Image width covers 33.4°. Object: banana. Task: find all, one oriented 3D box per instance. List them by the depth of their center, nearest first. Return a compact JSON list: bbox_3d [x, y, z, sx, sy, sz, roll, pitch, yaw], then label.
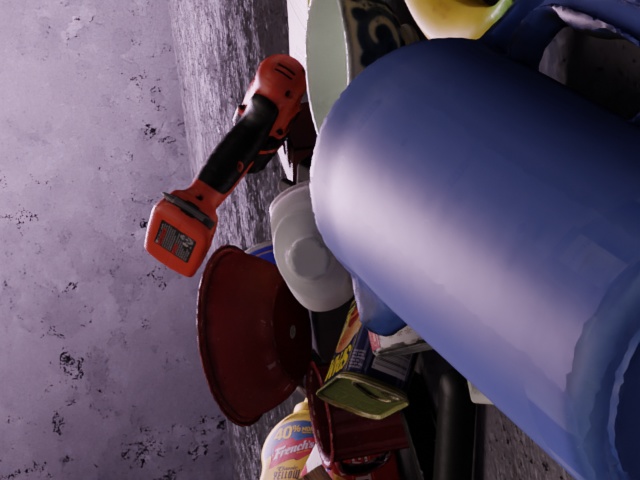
[{"bbox_3d":[0.074,-0.152,0.618,0.198,0.037,0.070,-113,36,-49],"label":"banana"}]

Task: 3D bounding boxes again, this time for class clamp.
[{"bbox_3d":[0.094,0.188,0.772,0.165,0.036,0.210,115,148,-74],"label":"clamp"}]

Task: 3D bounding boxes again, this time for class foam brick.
[{"bbox_3d":[-0.011,-0.094,1.050,0.078,0.051,0.053,-111,16,-48],"label":"foam brick"}]

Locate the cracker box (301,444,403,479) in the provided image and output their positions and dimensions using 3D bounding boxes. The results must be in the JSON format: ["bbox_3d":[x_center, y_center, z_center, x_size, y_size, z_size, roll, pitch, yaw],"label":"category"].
[{"bbox_3d":[0.037,0.284,1.054,0.214,0.072,0.164,104,156,-66],"label":"cracker box"}]

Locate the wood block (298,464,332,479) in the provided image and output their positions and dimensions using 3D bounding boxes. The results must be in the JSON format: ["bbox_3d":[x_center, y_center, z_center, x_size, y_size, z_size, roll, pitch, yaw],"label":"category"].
[{"bbox_3d":[0.024,0.302,0.875,0.206,0.090,0.090,53,167,24],"label":"wood block"}]

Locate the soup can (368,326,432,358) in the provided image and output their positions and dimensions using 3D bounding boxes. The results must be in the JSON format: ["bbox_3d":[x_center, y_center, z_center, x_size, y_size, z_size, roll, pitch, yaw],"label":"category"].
[{"bbox_3d":[0.059,0.025,0.740,0.068,0.068,0.102,124,136,-74],"label":"soup can"}]

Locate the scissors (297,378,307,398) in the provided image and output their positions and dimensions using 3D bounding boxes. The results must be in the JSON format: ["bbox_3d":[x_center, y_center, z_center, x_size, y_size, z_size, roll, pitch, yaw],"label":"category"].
[{"bbox_3d":[-0.010,0.138,1.090,0.201,0.016,0.096,53,-156,-35],"label":"scissors"}]

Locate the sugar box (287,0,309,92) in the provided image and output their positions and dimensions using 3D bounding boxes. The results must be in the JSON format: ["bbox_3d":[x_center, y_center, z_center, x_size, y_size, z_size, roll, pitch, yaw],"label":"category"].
[{"bbox_3d":[-0.001,-0.221,0.921,0.093,0.048,0.176,-112,13,-50],"label":"sugar box"}]

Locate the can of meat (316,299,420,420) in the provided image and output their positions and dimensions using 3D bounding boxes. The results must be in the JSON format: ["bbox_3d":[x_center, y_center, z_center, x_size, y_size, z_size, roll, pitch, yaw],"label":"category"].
[{"bbox_3d":[0.044,0.084,0.814,0.102,0.057,0.084,125,166,-69],"label":"can of meat"}]

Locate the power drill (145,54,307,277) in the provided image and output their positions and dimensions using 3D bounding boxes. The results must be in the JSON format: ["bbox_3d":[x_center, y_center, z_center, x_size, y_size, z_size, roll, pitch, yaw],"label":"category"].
[{"bbox_3d":[-0.085,-0.060,0.958,0.187,0.057,0.185,-59,0,-26],"label":"power drill"}]

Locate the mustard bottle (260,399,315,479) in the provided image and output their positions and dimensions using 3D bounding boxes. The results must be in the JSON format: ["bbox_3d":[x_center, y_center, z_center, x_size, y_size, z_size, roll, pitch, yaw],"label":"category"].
[{"bbox_3d":[-0.024,0.261,1.249,0.191,0.096,0.058,-76,-33,-46],"label":"mustard bottle"}]

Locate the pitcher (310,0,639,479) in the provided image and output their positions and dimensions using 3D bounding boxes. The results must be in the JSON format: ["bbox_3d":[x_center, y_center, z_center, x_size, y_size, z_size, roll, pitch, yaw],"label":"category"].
[{"bbox_3d":[0.095,-0.006,0.421,0.243,0.145,0.149,-131,22,-64],"label":"pitcher"}]

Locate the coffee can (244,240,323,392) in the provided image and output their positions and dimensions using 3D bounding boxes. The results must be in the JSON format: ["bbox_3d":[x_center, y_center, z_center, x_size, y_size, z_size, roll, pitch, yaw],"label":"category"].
[{"bbox_3d":[-0.035,0.083,1.182,0.103,0.102,0.140,98,160,-56],"label":"coffee can"}]

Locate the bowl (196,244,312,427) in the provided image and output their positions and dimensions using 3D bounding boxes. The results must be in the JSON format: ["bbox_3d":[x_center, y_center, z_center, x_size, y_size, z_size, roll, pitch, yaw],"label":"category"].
[{"bbox_3d":[-0.048,0.081,0.936,0.162,0.055,0.162,-8,-90,-70],"label":"bowl"}]

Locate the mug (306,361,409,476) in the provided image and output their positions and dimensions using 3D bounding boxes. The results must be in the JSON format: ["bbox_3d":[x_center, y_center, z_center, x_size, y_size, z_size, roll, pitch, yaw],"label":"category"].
[{"bbox_3d":[0.038,0.153,0.912,0.093,0.081,0.117,-120,24,-62],"label":"mug"}]

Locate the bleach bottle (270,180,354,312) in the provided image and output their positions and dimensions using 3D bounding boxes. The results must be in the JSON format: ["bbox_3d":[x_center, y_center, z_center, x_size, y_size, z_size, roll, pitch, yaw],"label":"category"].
[{"bbox_3d":[-0.006,0.001,0.840,0.251,0.068,0.102,-38,-77,-87],"label":"bleach bottle"}]
